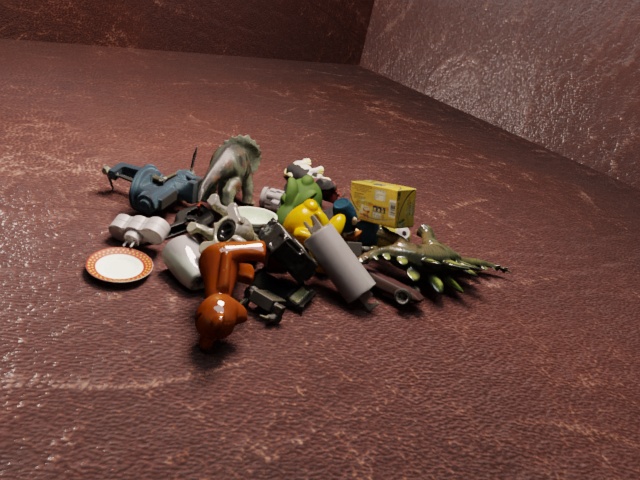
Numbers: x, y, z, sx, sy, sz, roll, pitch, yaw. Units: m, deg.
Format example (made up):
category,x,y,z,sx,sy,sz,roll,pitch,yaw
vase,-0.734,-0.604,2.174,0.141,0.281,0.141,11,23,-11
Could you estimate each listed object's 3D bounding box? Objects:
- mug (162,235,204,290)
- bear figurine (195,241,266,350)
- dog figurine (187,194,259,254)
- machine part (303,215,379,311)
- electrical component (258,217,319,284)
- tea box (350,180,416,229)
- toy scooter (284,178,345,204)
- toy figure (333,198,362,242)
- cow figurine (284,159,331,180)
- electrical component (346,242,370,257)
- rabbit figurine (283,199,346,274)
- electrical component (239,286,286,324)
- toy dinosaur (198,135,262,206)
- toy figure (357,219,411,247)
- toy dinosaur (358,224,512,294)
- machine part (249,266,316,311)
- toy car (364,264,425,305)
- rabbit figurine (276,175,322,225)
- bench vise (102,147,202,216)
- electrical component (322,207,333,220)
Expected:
category,x,y,z,sx,sy,sz,roll,pitch,yaw
mug,-0.262,0.053,1.124,0.109,0.080,0.107,-1,40,-43
bear figurine,-0.165,0.099,0.989,0.132,0.120,0.196,6,48,-25
dog figurine,-0.165,0.006,1.156,0.190,0.121,0.172,38,9,-48
machine part,0.042,0.052,1.172,0.243,0.079,0.079,54,37,4
electrical component,-0.064,0.029,1.145,0.134,0.058,0.115,46,3,-31
tea box,0.152,-0.090,1.324,0.068,0.098,0.170,-7,18,-36
toy scooter,-0.007,-0.138,1.550,0.184,0.075,0.135,-4,-8,41
toy figure,0.072,-0.032,1.337,0.058,0.154,0.064,-23,38,-6
cow figurine,-0.038,-0.197,1.683,0.098,0.068,0.168,-13,34,-31
electrical component,0.079,0.036,1.311,0.094,0.063,0.021,6,-2,-28
rabbit figurine,-0.003,-0.004,1.285,0.122,0.162,0.173,8,44,-37
electrical component,-0.114,0.128,1.081,0.102,0.045,0.078,26,2,17
toy dinosaur,-0.235,-0.186,1.397,0.131,0.192,0.405,4,6,0
toy figure,0.154,-0.018,1.427,0.180,0.082,0.089,7,27,-6
toy dinosaur,0.285,0.052,1.325,0.471,0.105,0.199,-2,32,-35
machine part,-0.082,0.103,1.146,0.139,0.039,0.084,23,38,15
toy car,0.140,0.100,1.231,0.202,0.053,0.089,27,10,21
rabbit figurine,-0.056,-0.083,1.407,0.121,0.159,0.170,27,45,4
bench vise,-0.428,-0.151,1.357,0.241,0.128,0.224,19,43,10
electrical component,0.024,-0.047,1.413,0.075,0.119,0.048,-25,75,-23
